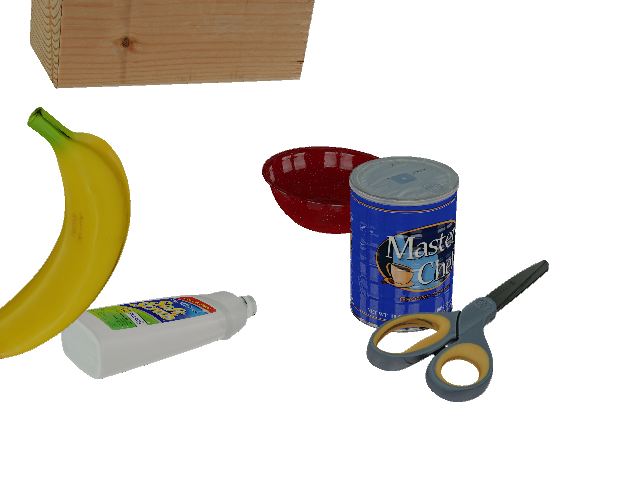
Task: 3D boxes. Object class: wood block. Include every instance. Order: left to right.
[{"bbox_3d":[-0.119,-0.184,0.858,0.205,0.091,0.090,-6,36,-27],"label":"wood block"}]

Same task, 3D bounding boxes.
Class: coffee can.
[{"bbox_3d":[0.079,0.002,1.028,0.103,0.140,0.103,-1,27,0],"label":"coffee can"}]

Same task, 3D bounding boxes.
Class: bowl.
[{"bbox_3d":[0.012,-0.052,1.211,0.162,0.055,0.162,5,27,-3],"label":"bowl"}]

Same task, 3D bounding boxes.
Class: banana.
[{"bbox_3d":[-0.154,0.006,0.633,0.069,0.198,0.037,19,36,-9],"label":"banana"}]

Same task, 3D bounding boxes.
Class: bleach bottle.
[{"bbox_3d":[-0.195,0.106,1.362,0.250,0.068,0.103,-13,28,-38],"label":"bleach bottle"}]

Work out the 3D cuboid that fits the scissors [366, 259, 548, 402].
[{"bbox_3d":[0.126,0.065,0.780,0.201,0.016,0.096,-16,41,-31],"label":"scissors"}]
